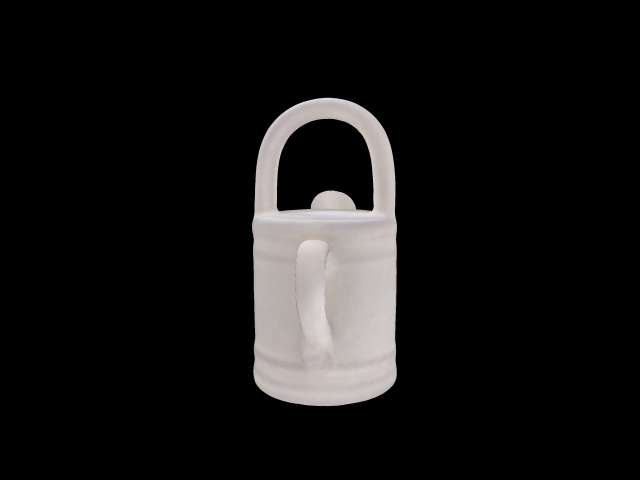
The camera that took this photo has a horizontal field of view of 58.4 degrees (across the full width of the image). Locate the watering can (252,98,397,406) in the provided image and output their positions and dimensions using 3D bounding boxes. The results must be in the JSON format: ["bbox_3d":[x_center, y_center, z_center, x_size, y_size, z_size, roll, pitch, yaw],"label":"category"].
[{"bbox_3d":[0.001,0.001,0.400,0.101,0.194,0.172,-2,8,-16],"label":"watering can"}]
